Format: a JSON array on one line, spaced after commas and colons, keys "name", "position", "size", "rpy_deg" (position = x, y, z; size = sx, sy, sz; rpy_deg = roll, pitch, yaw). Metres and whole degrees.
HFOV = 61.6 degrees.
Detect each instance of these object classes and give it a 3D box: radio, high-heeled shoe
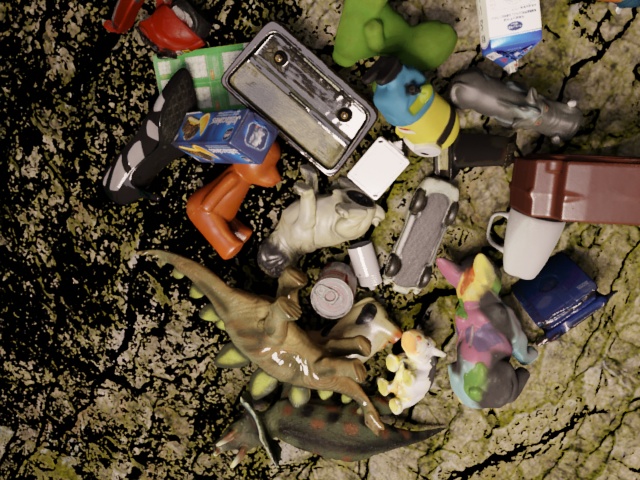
[{"name": "radio", "position": [-0.025, -0.220, 0.841], "size": [0.229, 0.073, 0.131], "rpy_deg": [40, 103, -8]}, {"name": "high-heeled shoe", "position": [-0.293, -0.173, 0.906], "size": [0.145, 0.086, 0.248], "rpy_deg": [21, 97, 30]}]

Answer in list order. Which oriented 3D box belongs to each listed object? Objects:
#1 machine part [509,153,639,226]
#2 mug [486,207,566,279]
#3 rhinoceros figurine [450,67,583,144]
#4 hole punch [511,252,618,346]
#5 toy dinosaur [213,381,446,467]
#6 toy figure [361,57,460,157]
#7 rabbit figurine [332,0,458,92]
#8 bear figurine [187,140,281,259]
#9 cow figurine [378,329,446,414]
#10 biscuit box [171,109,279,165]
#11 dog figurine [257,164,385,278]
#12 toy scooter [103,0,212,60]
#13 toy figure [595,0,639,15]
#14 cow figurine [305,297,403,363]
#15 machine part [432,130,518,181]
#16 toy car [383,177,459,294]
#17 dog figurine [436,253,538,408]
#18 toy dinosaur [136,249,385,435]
[{"name": "machine part", "position": [0.385, -0.077, 0.759], "size": [0.202, 0.201, 0.087], "rpy_deg": [2, 101, 8]}, {"name": "mug", "position": [0.319, 0.003, 0.853], "size": [0.110, 0.081, 0.107], "rpy_deg": [14, 110, 16]}, {"name": "rhinoceros figurine", "position": [0.287, -0.202, 0.791], "size": [0.190, 0.112, 0.073], "rpy_deg": [24, 104, 10]}, {"name": "hole punch", "position": [0.375, 0.087, 0.849], "size": [0.142, 0.116, 0.092], "rpy_deg": [-37, 88, 14]}, {"name": "toy dinosaur", "position": [0.016, 0.317, 0.909], "size": [0.405, 0.192, 0.131], "rpy_deg": [5, 106, 8]}, {"name": "toy figure", "position": [0.138, -0.190, 0.769], "size": [0.089, 0.082, 0.180], "rpy_deg": [-36, 132, 14]}, {"name": "rabbit figurine", "position": [0.111, -0.290, 0.789], "size": [0.170, 0.121, 0.159], "rpy_deg": [19, 111, 3]}, {"name": "bear figurine", "position": [-0.118, -0.084, 0.875], "size": [0.196, 0.120, 0.132], "rpy_deg": [-41, 99, 9]}, {"name": "cow figurine", "position": [0.164, 0.209, 0.896], "size": [0.098, 0.068, 0.167], "rpy_deg": [-12, 134, -29]}, {"name": "biscuit box", "position": [-0.147, -0.153, 0.801], "size": [0.062, 0.203, 0.059], "rpy_deg": [33, 77, -37]}, {"name": "dog figurine", "position": [-0.003, -0.005, 0.895], "size": [0.172, 0.121, 0.190], "rpy_deg": [25, 119, 5]}, {"name": "toy scooter", "position": [-0.268, -0.352, 0.851], "size": [0.135, 0.075, 0.184], "rpy_deg": [-42, 91, 14]}, {"name": "toy figure", "position": [0.398, -0.375, 0.764], "size": [0.154, 0.058, 0.064], "rpy_deg": [29, 144, -1]}, {"name": "cow figurine", "position": [0.033, 0.174, 0.923], "size": [0.195, 0.085, 0.127], "rpy_deg": [-40, 78, 6]}, {"name": "machine part", "position": [0.235, -0.134, 0.829], "size": [0.139, 0.039, 0.084], "rpy_deg": [2, 99, 40]}, {"name": "toy car", "position": [0.166, -0.004, 0.883], "size": [0.073, 0.056, 0.201], "rpy_deg": [18, 107, -3]}, {"name": "dog figurine", "position": [0.248, 0.128, 0.846], "size": [0.109, 0.191, 0.219], "rpy_deg": [-10, 114, 44]}, {"name": "toy dinosaur", "position": [-0.084, 0.142, 0.837], "size": [0.471, 0.105, 0.198], "rpy_deg": [44, 119, 0]}]
